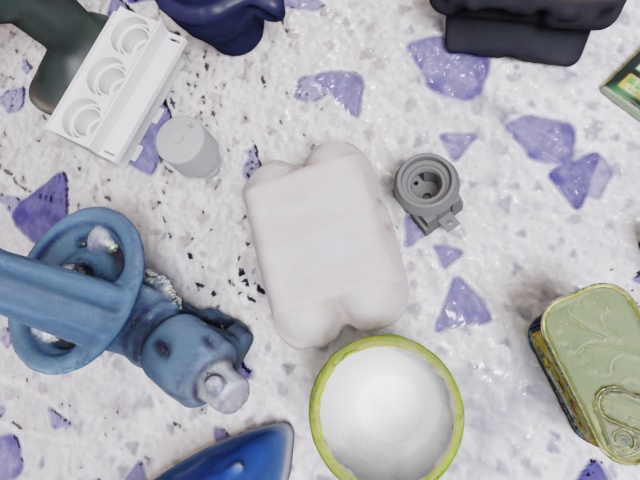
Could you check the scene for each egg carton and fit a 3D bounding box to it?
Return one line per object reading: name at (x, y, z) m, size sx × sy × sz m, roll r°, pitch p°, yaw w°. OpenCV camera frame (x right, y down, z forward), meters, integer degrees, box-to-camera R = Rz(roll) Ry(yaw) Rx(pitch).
egg carton at (0.004, 0.002, 0.434) m, size 0.107 × 0.069 × 0.150 m, roll -19°, pitch 74°, yaw 7°

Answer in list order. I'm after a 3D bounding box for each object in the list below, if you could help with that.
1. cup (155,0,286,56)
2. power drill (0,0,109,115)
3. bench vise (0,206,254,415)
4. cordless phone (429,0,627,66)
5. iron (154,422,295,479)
cup at (-0.071, -0.196, 0.483) m, size 0.117 × 0.095 × 0.092 m, roll 27°, pitch 83°, yaw 16°
power drill at (-0.256, -0.184, 0.458) m, size 0.075 × 0.209 × 0.230 m, roll 17°, pitch 81°, yaw 15°
bench vise at (-0.141, 0.036, 0.376) m, size 0.207 × 0.220 × 0.121 m, roll 11°, pitch 79°, yaw 14°
cordless phone at (0.149, -0.210, 0.395) m, size 0.147 × 0.185 × 0.094 m, roll 7°, pitch 78°, yaw 13°
iron at (-0.120, 0.223, 0.368) m, size 0.118 × 0.141 × 0.258 m, roll 39°, pitch 87°, yaw 17°
